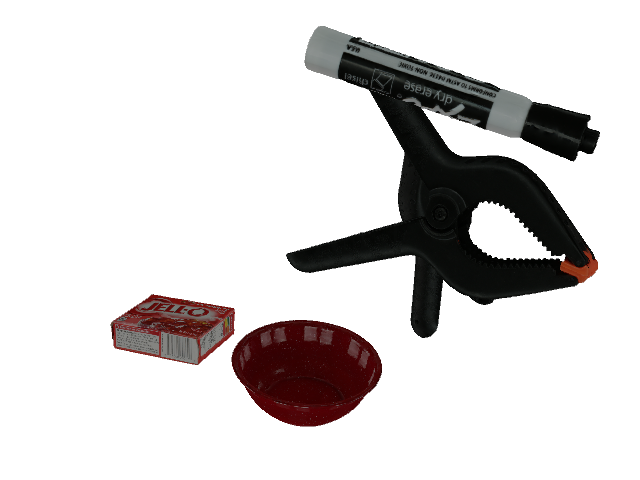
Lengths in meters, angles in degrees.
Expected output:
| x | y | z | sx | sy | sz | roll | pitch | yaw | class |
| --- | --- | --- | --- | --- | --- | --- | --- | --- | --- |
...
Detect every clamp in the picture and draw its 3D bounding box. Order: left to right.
| x | y | z | sx | sy | sz | roll | pitch | yaw | class |
| --- | --- | --- | --- | --- | --- | --- | --- | --- | --- |
| 0.101 | 0.001 | 0.957 | 0.039 | 0.171 | 0.120 | -13 | 14 | 35 | clamp |
| 0.082 | -0.030 | 0.700 | 0.210 | 0.165 | 0.036 | 18 | 18 | 24 | clamp |

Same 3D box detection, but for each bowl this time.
| x | y | z | sx | sy | sz | roll | pitch | yaw | class |
| --- | --- | --- | --- | --- | --- | --- | --- | --- | --- |
| -0.016 | 0.151 | 1.153 | 0.162 | 0.055 | 0.162 | 3 | 28 | -2 | bowl |

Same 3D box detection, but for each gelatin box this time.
| x | y | z | sx | sy | sz | roll | pitch | yaw | class |
| --- | --- | --- | --- | --- | --- | --- | --- | --- | --- |
| -0.133 | 0.078 | 0.966 | 0.089 | 0.030 | 0.073 | 9 | 20 | 20 | gelatin box |

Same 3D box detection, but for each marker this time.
| x | y | z | sx | sy | sz | roll | pitch | yaw | class |
| --- | --- | --- | --- | --- | --- | --- | --- | --- | --- |
| 0.052 | -0.059 | 0.427 | 0.121 | 0.020 | 0.020 | 21 | 5 | 13 | marker |
